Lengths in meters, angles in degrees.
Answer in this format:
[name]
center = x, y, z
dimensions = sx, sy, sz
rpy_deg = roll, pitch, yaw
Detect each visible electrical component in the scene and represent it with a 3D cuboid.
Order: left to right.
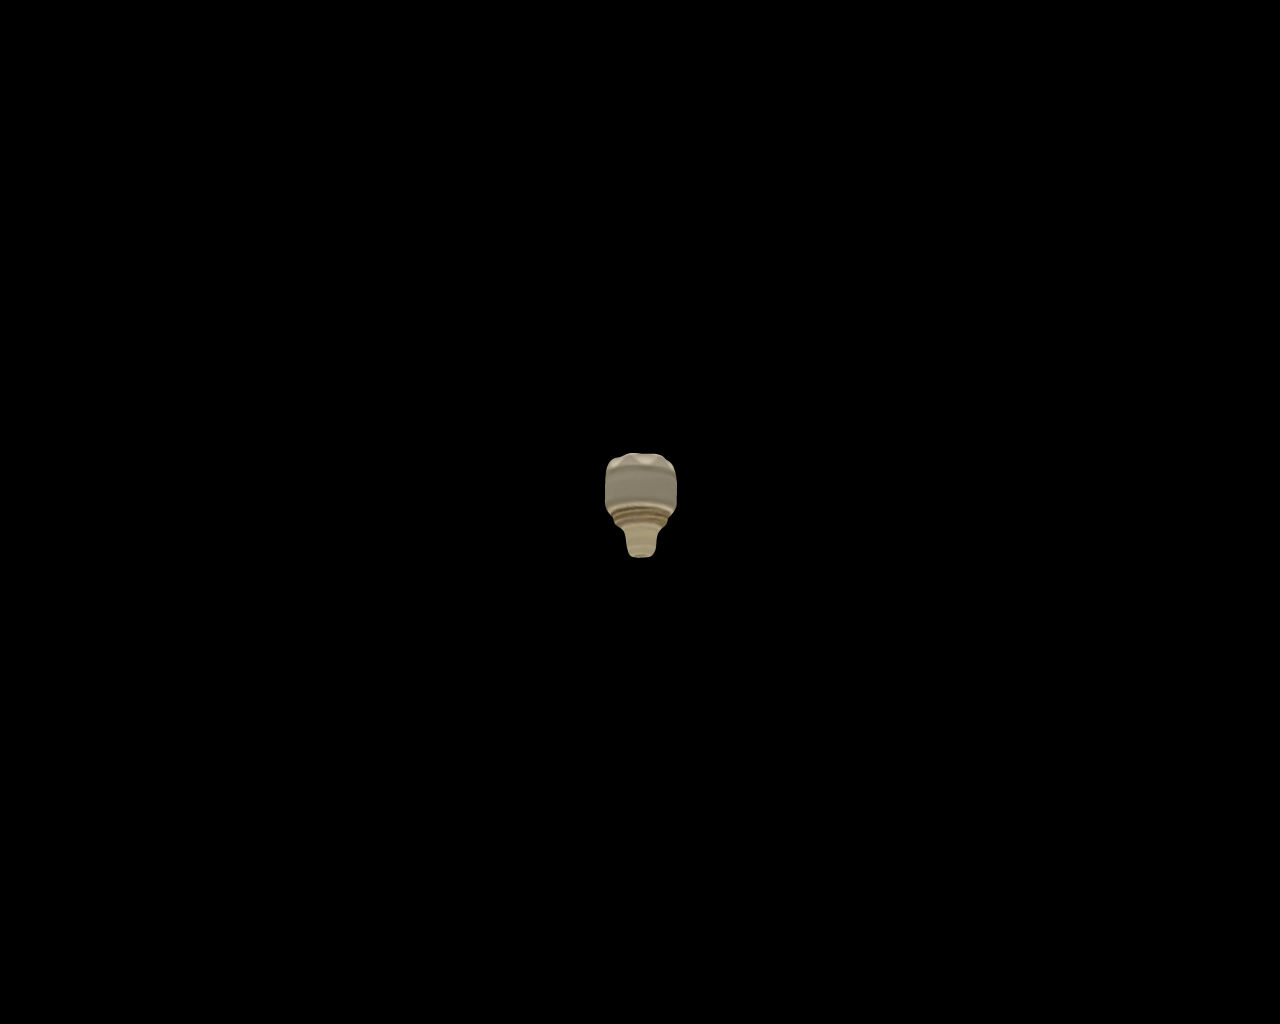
[electrical component]
center = 0.001, -0.003, 0.650
dimensions = 0.043, 0.062, 0.043
rpy_deg = 0, -13, 0
